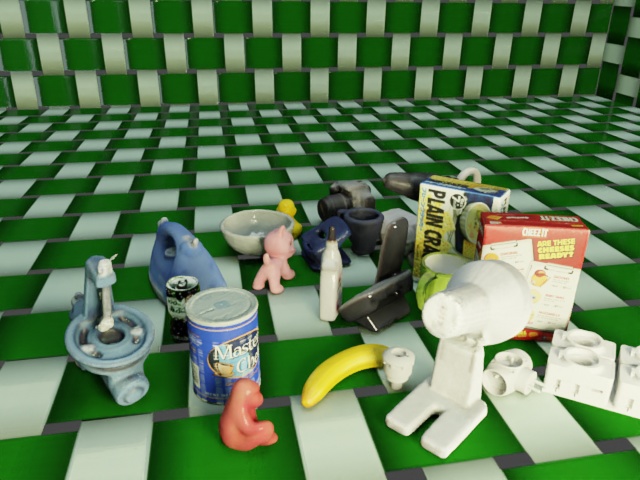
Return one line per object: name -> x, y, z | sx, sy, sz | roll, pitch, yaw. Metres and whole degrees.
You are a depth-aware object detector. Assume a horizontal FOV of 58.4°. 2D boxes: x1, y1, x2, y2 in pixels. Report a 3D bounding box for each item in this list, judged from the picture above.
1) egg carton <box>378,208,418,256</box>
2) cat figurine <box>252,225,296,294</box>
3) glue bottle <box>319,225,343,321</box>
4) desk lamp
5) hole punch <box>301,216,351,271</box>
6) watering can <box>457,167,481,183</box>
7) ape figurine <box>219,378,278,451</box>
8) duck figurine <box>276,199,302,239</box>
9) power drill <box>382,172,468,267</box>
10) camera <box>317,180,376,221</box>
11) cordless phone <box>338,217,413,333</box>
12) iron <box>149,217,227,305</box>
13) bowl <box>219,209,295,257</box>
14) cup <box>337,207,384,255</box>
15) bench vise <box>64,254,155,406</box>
egg carton -> 0.185, -0.021, 1.337 | 0.107, 0.069, 0.149 | -16, 29, -33
cat figurine -> -0.089, 0.028, 1.156 | 0.067, 0.118, 0.128 | 7, 25, 14
glue bottle -> 0.020, 0.055, 1.030 | 0.037, 0.173, 0.078 | 4, 24, 8
desk lamp -> 0.193, 0.145, 0.781 | 0.117, 0.214, 0.204 | 19, 30, 36
hole punch -> 0.011, 0.004, 1.246 | 0.101, 0.091, 0.108 | -8, 25, -18
watering can -> 0.318, -0.072, 1.301 | 0.172, 0.194, 0.101 | 13, 27, 26
ape figurine -> -0.096, 0.222, 0.748 | 0.076, 0.092, 0.077 | -5, 24, -12
duck figurine -> -0.082, -0.054, 1.383 | 0.077, 0.086, 0.104 | 0, 24, -2
power drill -> 0.241, -0.045, 1.219 | 0.229, 0.208, 0.075 | -2, 24, -7
camera -> 0.056, -0.102, 1.478 | 0.137, 0.101, 0.142 | -13, 27, -28
cordless phone -> 0.104, 0.055, 1.018 | 0.093, 0.185, 0.148 | 19, 30, 35
iron -> -0.284, 0.024, 1.130 | 0.119, 0.141, 0.257 | -15, 28, -32
bowl -> -0.140, -0.008, 1.290 | 0.167, 0.075, 0.167 | 1, 24, 0
cup -> 0.086, -0.019, 1.296 | 0.117, 0.095, 0.092 | 17, 29, 33
bench vise -> -0.331, 0.112, 0.833 | 0.206, 0.220, 0.122 | 15, 28, 29
